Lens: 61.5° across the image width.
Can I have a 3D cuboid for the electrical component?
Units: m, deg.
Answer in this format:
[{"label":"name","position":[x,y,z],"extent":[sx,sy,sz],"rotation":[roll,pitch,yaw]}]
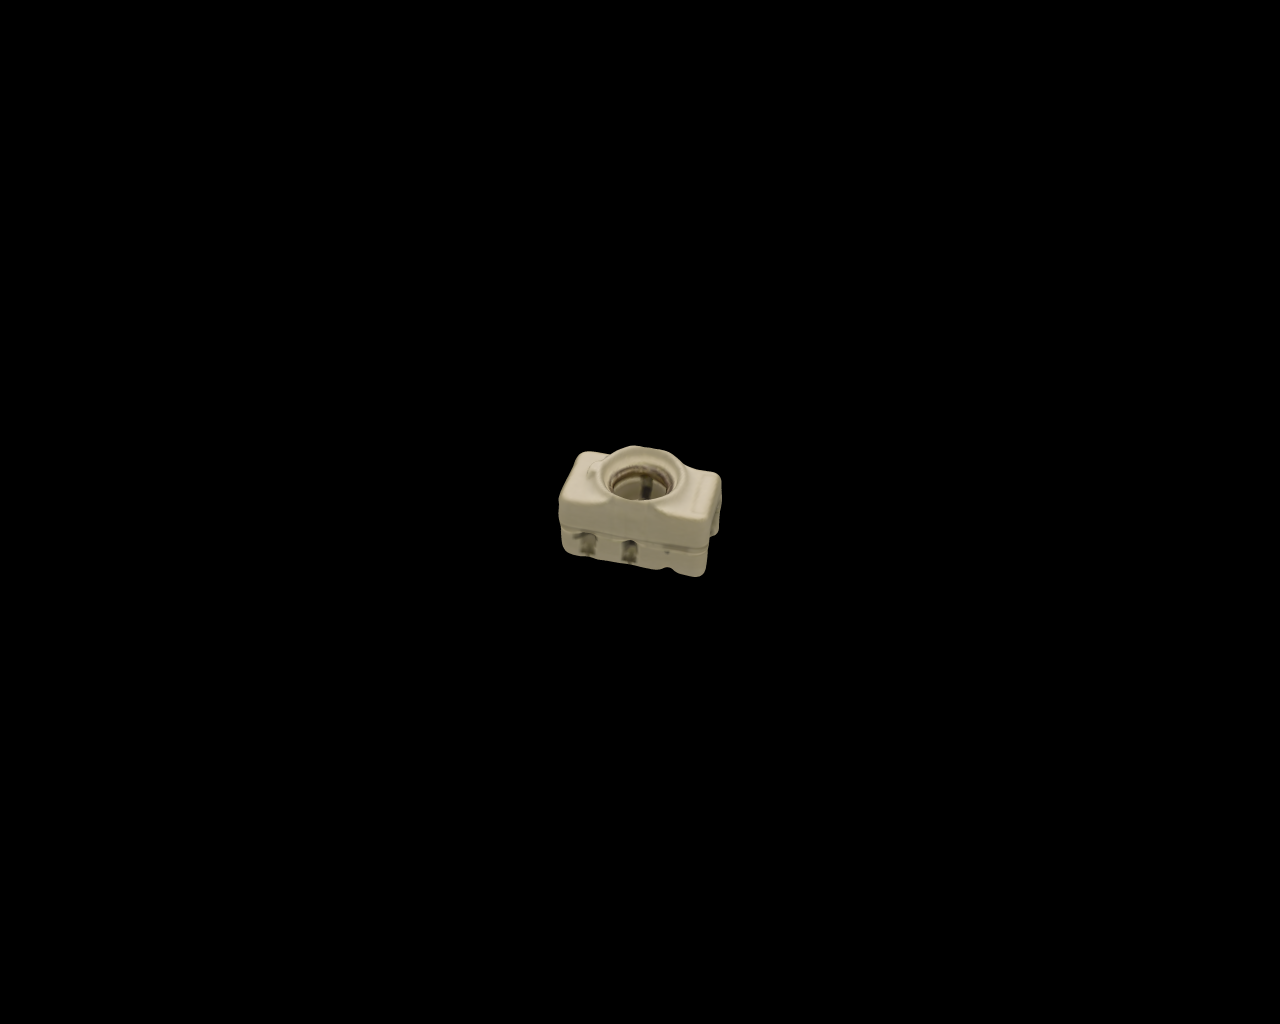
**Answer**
[{"label":"electrical component","position":[0.001,-0.003,0.650],"extent":[0.089,0.055,0.050],"rotation":[10,43,11]}]
